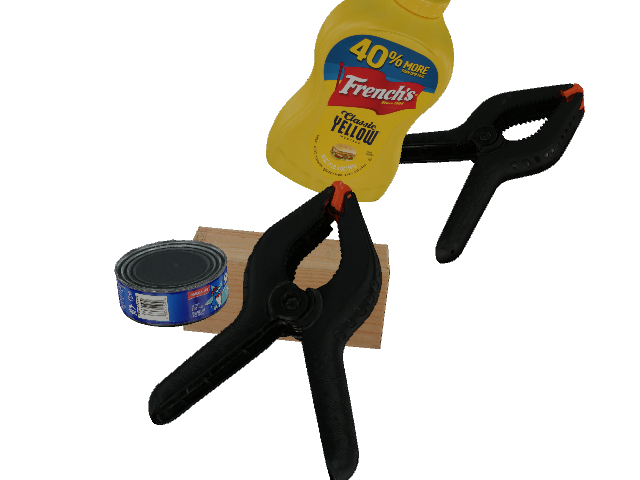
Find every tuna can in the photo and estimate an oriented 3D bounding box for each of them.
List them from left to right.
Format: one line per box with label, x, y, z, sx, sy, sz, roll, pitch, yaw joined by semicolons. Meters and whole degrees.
tuna can;-0.113;0.032;0.821;0.086;0.034;0.086;-2;25;1

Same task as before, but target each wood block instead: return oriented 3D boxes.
wood block;-0.035;0.049;1.130;0.206;0.091;0.090;6;19;0

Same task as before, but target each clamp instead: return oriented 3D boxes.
clamp;-0.006;0.050;0.593;0.120;0.171;0.039;26;-17;15
clamp;0.147;-0.071;0.935;0.210;0.165;0.036;-24;-41;-4

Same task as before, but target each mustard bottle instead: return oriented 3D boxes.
mustard bottle;0.038;-0.116;0.746;0.096;0.192;0.058;20;38;-13
